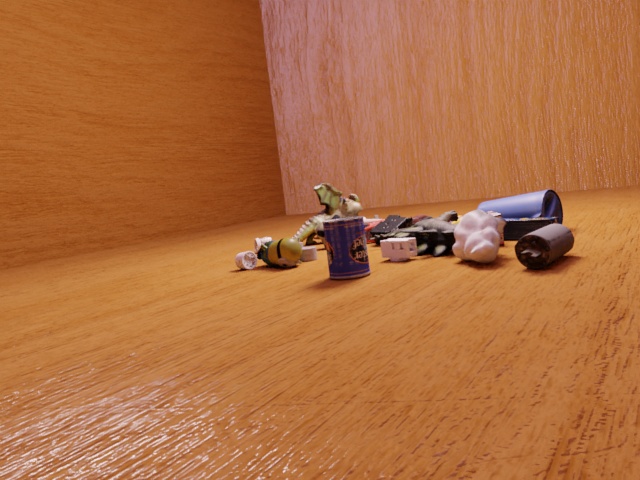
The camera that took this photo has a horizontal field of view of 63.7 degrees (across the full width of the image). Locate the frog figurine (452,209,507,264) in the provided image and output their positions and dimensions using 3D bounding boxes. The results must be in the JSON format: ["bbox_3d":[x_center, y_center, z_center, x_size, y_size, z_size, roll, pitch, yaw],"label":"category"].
[{"bbox_3d":[0.373,0.000,1.237,0.135,0.123,0.161,-45,-9,36],"label":"frog figurine"}]

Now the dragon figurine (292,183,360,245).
[{"bbox_3d":[0.006,-0.101,2.014,0.412,0.241,0.122,-9,9,-36],"label":"dragon figurine"}]

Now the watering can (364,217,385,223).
[{"bbox_3d":[0.112,-0.072,2.210,0.226,0.103,0.348,-12,9,-31],"label":"watering can"}]
